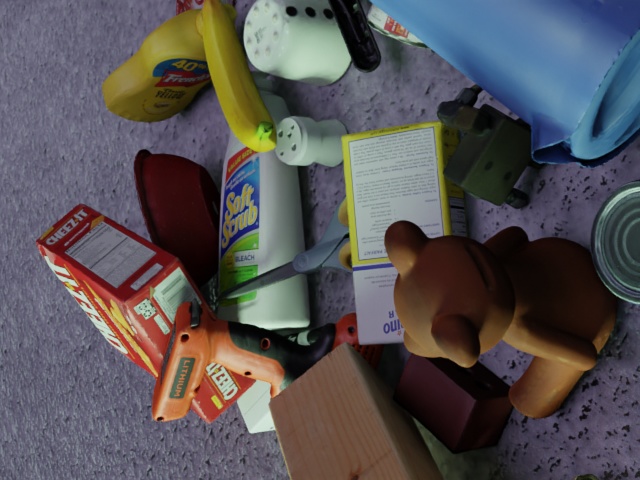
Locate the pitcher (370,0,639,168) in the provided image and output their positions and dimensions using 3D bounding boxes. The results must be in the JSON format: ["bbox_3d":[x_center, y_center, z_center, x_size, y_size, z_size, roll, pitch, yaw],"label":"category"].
[{"bbox_3d":[0.133,-0.173,0.717,0.243,0.148,0.145,41,129,27],"label":"pitcher"}]

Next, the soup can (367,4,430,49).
[{"bbox_3d":[0.084,-0.213,0.854,0.069,0.068,0.102,43,123,41],"label":"soup can"}]

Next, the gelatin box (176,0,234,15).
[{"bbox_3d":[-0.122,-0.276,1.133,0.073,0.030,0.089,10,99,50],"label":"gelatin box"}]

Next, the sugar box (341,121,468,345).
[{"bbox_3d":[0.073,-0.005,0.874,0.093,0.048,0.176,-6,88,31],"label":"sugar box"}]

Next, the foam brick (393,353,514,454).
[{"bbox_3d":[0.107,0.124,0.846,0.078,0.052,0.051,38,119,42],"label":"foam brick"}]

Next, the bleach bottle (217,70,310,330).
[{"bbox_3d":[-0.061,-0.038,1.042,0.103,0.067,0.251,-11,80,51],"label":"bleach bottle"}]

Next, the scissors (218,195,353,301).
[{"bbox_3d":[-0.006,0.001,0.959,0.202,0.016,0.096,-6,74,29],"label":"scissors"}]

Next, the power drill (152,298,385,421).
[{"bbox_3d":[-0.049,0.136,0.941,0.057,0.187,0.184,-111,35,-67],"label":"power drill"}]

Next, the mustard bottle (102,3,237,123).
[{"bbox_3d":[-0.144,-0.189,1.110,0.192,0.096,0.058,-33,65,46],"label":"mustard bottle"}]

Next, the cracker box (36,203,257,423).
[{"bbox_3d":[-0.174,0.068,1.042,0.214,0.072,0.164,24,149,51],"label":"cracker box"}]

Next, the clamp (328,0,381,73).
[{"bbox_3d":[0.008,-0.234,0.913,0.039,0.120,0.171,-21,50,5],"label":"clamp"}]

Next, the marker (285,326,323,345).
[{"bbox_3d":[-0.026,0.100,1.033,0.121,0.020,0.020,-19,76,50],"label":"marker"}]

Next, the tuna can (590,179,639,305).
[{"bbox_3d":[0.224,0.001,0.714,0.086,0.033,0.086,1,92,51],"label":"tuna can"}]

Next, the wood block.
[{"bbox_3d":[0.035,0.181,0.824,0.091,0.090,0.206,-39,27,7],"label":"wood block"}]

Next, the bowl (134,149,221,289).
[{"bbox_3d":[-0.132,-0.025,1.091,0.055,0.162,0.162,-19,72,7],"label":"bowl"}]

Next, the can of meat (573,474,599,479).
[{"bbox_3d":[0.167,0.227,0.754,0.084,0.057,0.102,-27,70,30],"label":"can of meat"}]

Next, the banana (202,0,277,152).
[{"bbox_3d":[-0.073,-0.143,0.989,0.070,0.037,0.198,106,148,-44],"label":"banana"}]
